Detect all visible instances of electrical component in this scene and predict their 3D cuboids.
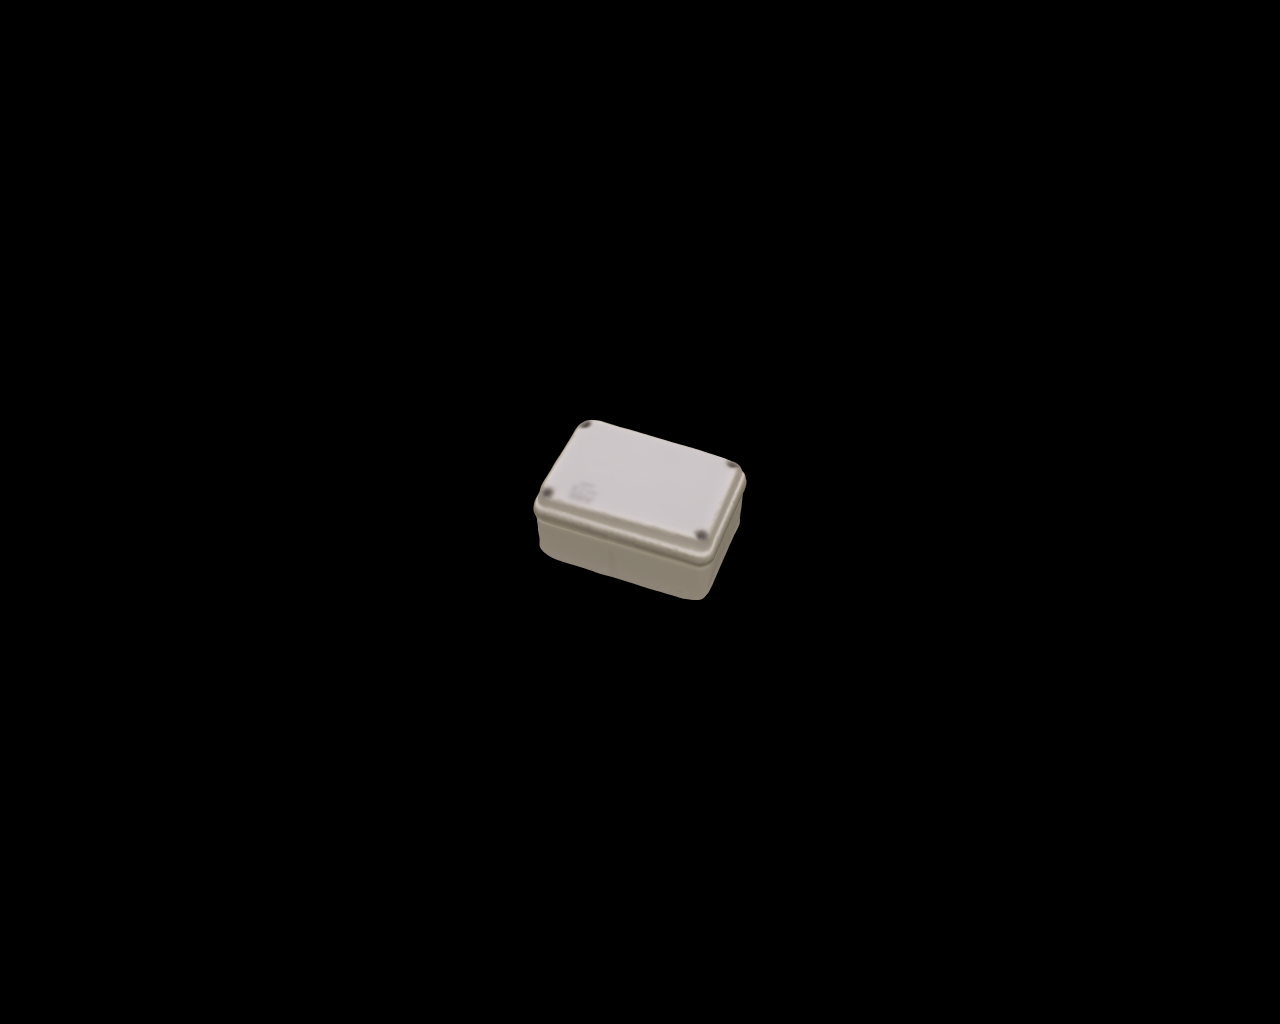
[{"bbox_3d":[0.001,-0.003,0.650,0.113,0.078,0.057,17,-39,14],"label":"electrical component"}]
